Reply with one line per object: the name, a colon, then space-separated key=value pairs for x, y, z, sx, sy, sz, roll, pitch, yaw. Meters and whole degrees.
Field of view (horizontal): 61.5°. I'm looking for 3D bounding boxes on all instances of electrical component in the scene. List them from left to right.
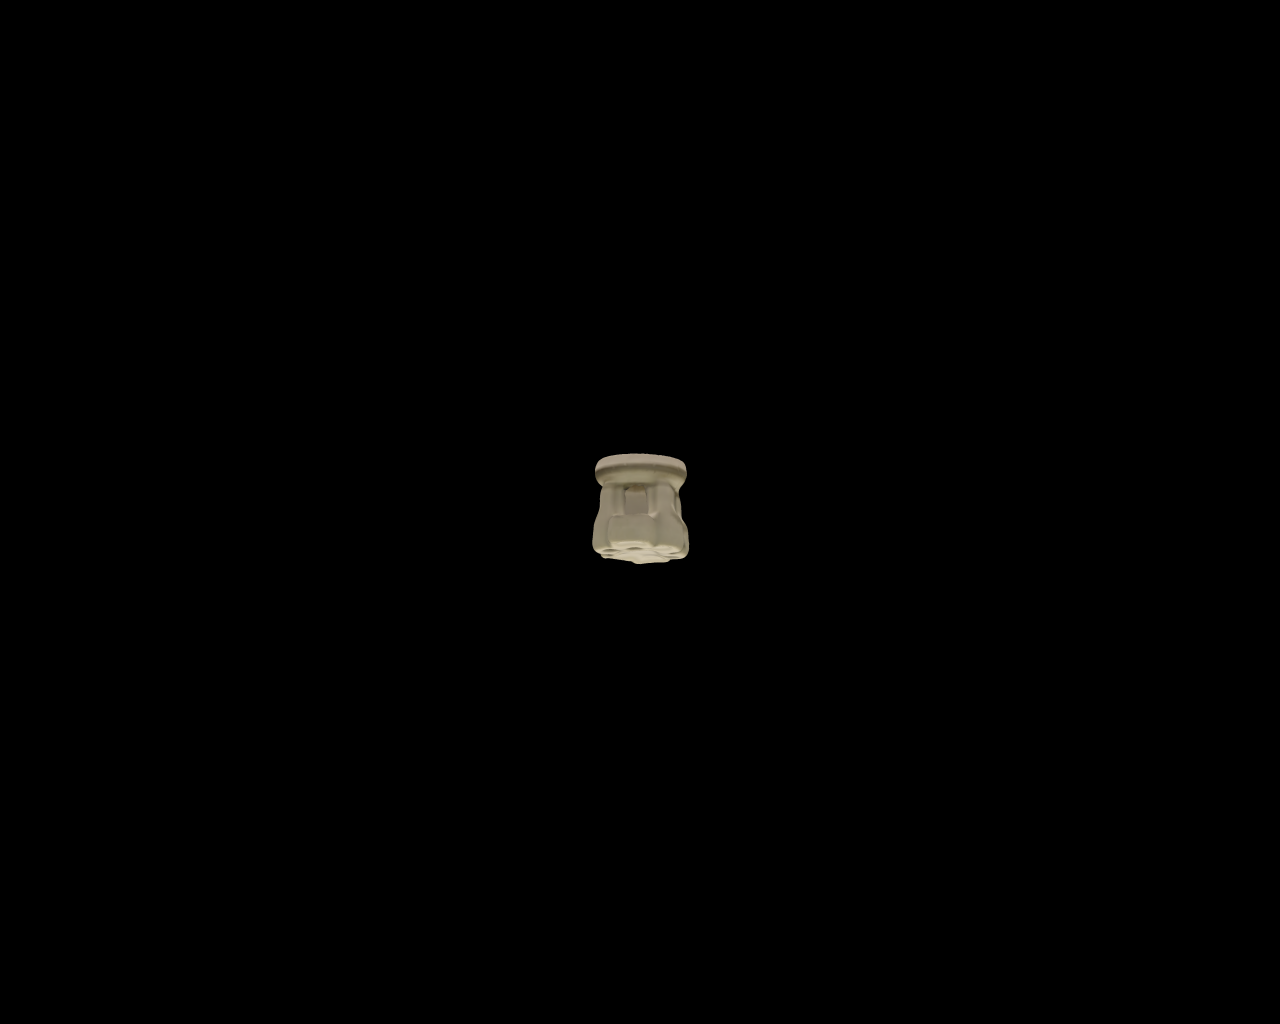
electrical component: x=0.001 y=-0.003 z=0.650 sx=0.058 sy=0.057 sz=0.078 roll=-2 pitch=-12 yaw=11
